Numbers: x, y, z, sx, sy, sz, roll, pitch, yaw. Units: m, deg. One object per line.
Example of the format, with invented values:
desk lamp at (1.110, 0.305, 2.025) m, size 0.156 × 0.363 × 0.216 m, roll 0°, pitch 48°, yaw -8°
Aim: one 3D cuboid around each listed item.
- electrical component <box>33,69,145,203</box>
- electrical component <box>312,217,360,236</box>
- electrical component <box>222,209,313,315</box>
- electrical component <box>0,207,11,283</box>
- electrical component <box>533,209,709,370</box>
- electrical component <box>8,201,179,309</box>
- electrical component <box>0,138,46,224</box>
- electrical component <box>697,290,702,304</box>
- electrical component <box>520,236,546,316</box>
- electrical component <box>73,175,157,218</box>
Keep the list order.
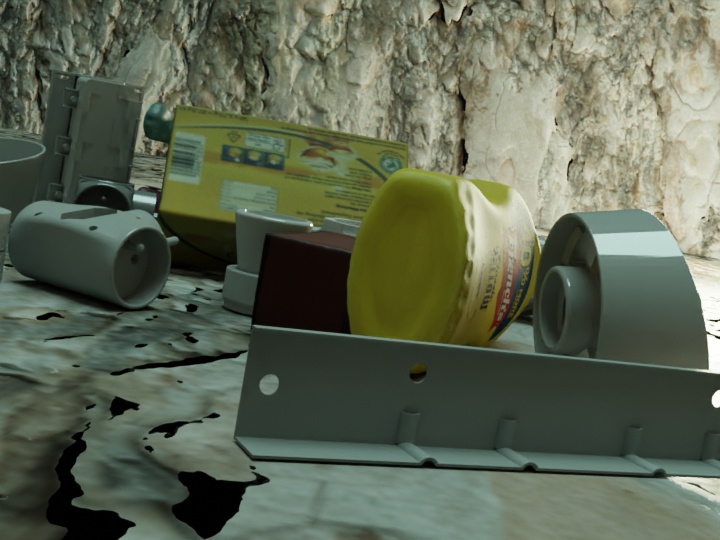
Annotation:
electrical component at (-0.226, -0.101, 0.908) m, size 0.079 × 0.121 × 0.063 m, roll 7°, pitch 9°, yaw -29°
electrical component at (0.000, 0.000, 0.662) m, size 0.050 × 0.055 × 0.089 m, roll 6°, pitch 7°, yaw -33°
electrical component at (-0.053, -0.004, 0.610) m, size 0.045 × 0.055 × 0.045 m, roll 10°, pitch 6°, yaw -1°
electrical component at (-0.220, -0.039, 0.572) m, size 0.052 × 0.073 × 0.138 m, roll 7°, pitch 7°, yaw -29°
electrical component at (0.119, 0.021, 0.499) m, size 0.064 × 0.099 × 0.099 m, roll 3°, pitch 7°, yaw -10°
electrical component at (-0.133, -0.012, 0.579) m, size 0.077 × 0.043 × 0.079 m, roll 14°, pitch 17°, yaw 31°
electrical component at (-0.280, -0.066, 0.770) m, size 0.099 × 0.064 × 0.099 m, roll 10°, pitch 6°, yaw -1°
electrical component at (0.199, 0.026, 0.748) m, size 0.078 × 0.058 × 0.057 m, roll 7°, pitch 4°, yaw -27°
electrical component at (0.137, 0.008, 0.791) m, size 0.057 × 0.058 × 0.078 m, roll 16°, pitch -15°, yaw 14°
electrical component at (-0.180, -0.045, 0.828) m, size 0.079 × 0.044 × 0.077 m, roll 9°, pitch 6°, yaw -13°
